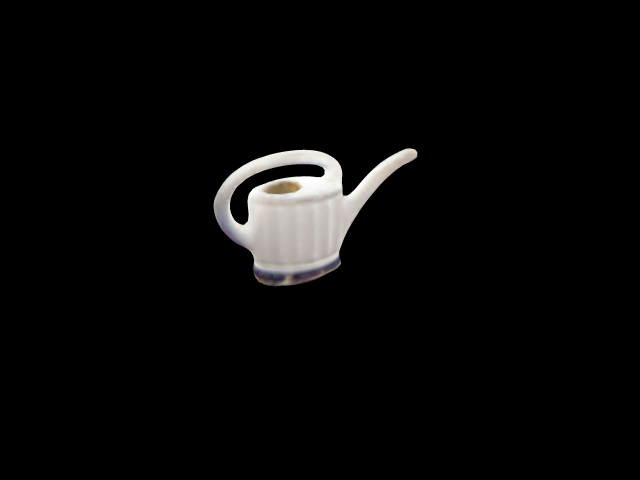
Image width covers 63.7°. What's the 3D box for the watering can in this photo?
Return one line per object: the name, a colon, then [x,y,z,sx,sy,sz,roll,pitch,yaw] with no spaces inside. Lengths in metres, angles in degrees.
watering can: [0.003,-0.043,0.850,0.349,0.220,0.106,-9,27,-18]
